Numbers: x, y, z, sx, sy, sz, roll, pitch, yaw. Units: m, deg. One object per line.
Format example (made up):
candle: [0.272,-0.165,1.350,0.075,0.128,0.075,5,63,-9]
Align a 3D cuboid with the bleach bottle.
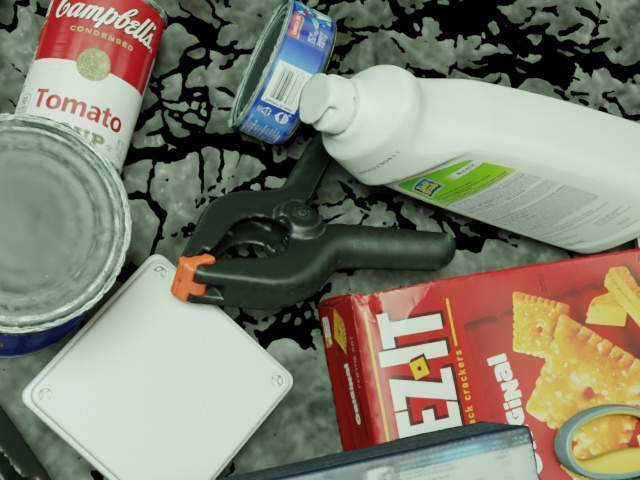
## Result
bleach bottle: [0.101,-0.054,0.626,0.250,0.103,0.068,14,58,-35]

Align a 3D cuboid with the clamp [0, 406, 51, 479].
clamp: [-0.225,0.091,0.528,0.210,0.036,0.164,42,26,-14]

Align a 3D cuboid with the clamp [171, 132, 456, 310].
clamp: [-0.004,0.001,0.610,0.120,0.039,0.171,35,47,24]

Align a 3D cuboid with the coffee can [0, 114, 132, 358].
coffee can: [-0.157,0.004,0.547,0.102,0.140,0.103,3,78,-18]

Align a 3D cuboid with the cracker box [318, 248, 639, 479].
cracker box: [0.121,0.099,0.656,0.213,0.072,0.164,-8,83,-19]

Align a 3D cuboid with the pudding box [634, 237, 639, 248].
pudding box: [0.260,0.033,0.690,0.039,0.090,0.113,-22,102,-48]

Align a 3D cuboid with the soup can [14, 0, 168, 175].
soup can: [-0.134,-0.090,0.612,0.068,0.069,0.102,18,76,-14]

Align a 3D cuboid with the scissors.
scissors: [0.232,0.139,0.638,0.201,0.016,0.096,4,85,-16]

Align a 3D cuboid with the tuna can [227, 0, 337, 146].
tuna can: [-0.023,-0.100,0.640,0.033,0.086,0.086,23,74,-14]
